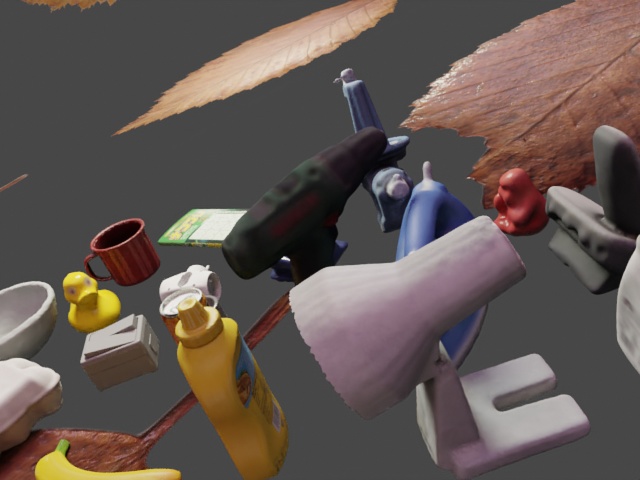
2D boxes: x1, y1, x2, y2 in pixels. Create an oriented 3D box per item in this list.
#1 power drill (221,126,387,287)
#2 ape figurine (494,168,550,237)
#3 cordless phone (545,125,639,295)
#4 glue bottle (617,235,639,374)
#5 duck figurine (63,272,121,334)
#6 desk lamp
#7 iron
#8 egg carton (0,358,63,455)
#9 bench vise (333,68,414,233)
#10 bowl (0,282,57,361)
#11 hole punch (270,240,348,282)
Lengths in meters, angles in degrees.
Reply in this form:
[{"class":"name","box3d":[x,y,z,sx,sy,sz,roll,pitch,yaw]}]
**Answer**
[{"class":"power drill","box3d":[0.006,0.002,0.677,0.230,0.209,0.075,-32,33,-20]},{"class":"ape figurine","box3d":[0.254,-0.051,0.738,0.076,0.092,0.078,-6,33,21]},{"class":"cordless phone","box3d":[0.304,-0.050,0.617,0.094,0.185,0.147,-21,31,-3]},{"class":"glue bottle","box3d":[0.283,0.045,0.488,0.037,0.173,0.078,-15,31,7]},{"class":"duck figurine","box3d":[-0.357,0.085,0.869,0.078,0.086,0.104,-35,34,-25]},{"class":"desk lamp","box3d":[0.099,0.091,0.478,0.203,0.214,0.117,-20,31,0]},{"class":"iron","box3d":[0.122,0.027,0.639,0.118,0.142,0.258,-7,33,20]},{"class":"egg carton","box3d":[-0.397,0.213,0.703,0.107,0.069,0.150,6,39,36]},{"class":"bench vise","box3d":[0.091,-0.137,0.841,0.122,0.220,0.206,-30,32,-17]},{"class":"bowl","box3d":[-0.460,0.140,0.851,0.167,0.075,0.167,-14,31,9]},{"class":"hole punch","box3d":[-0.025,0.001,0.813,0.108,0.091,0.101,1,36,30]}]
